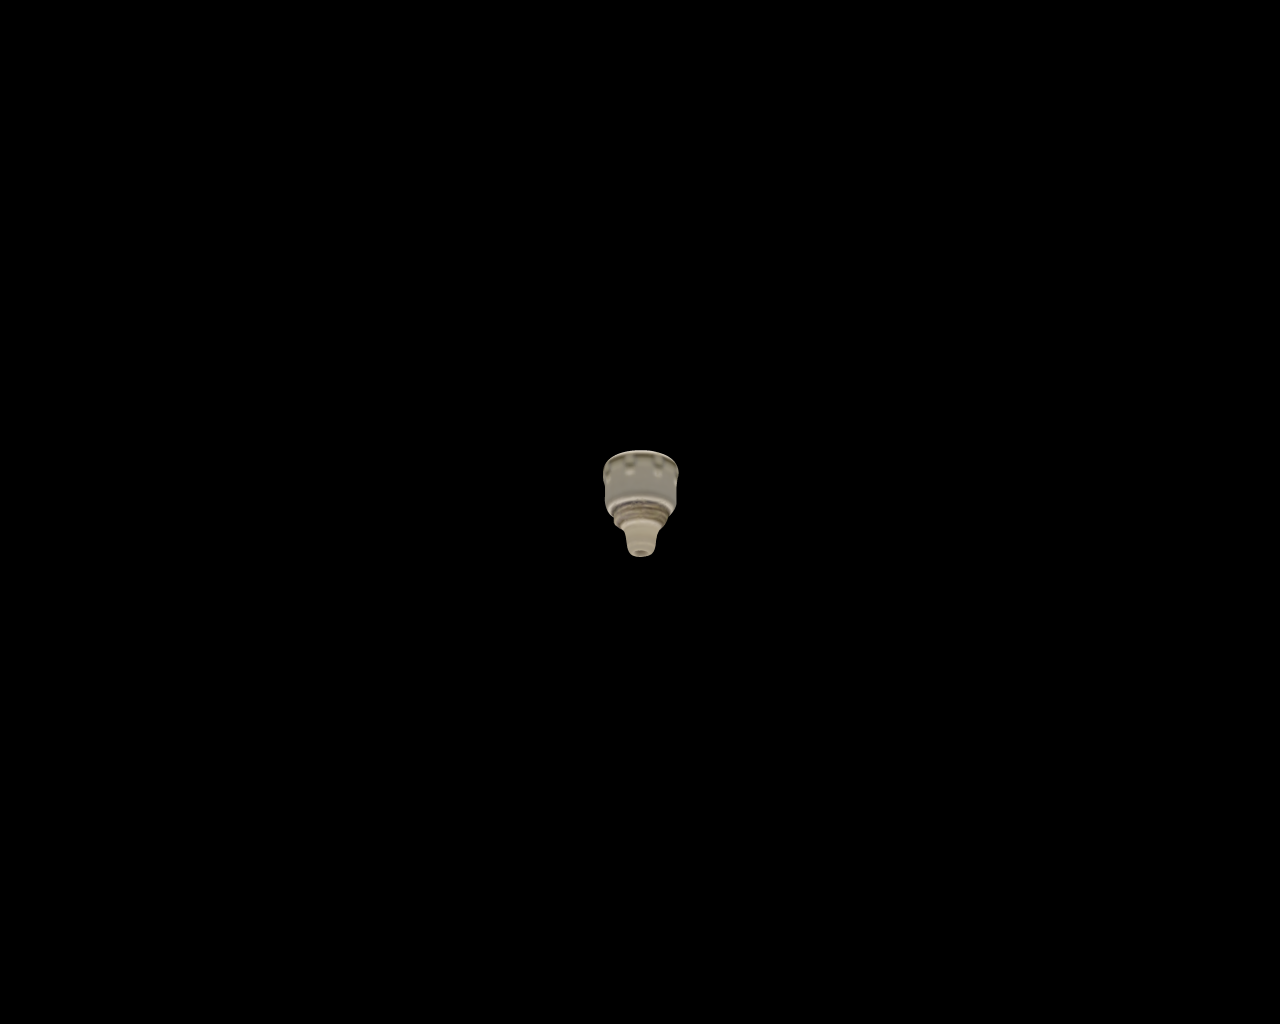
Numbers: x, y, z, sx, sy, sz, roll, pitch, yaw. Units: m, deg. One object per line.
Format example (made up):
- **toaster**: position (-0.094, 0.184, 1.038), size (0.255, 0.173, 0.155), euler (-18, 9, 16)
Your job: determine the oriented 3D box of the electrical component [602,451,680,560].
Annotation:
- **electrical component**: position (0.001, -0.003, 0.650), size (0.048, 0.062, 0.048), euler (0, -23, 0)
